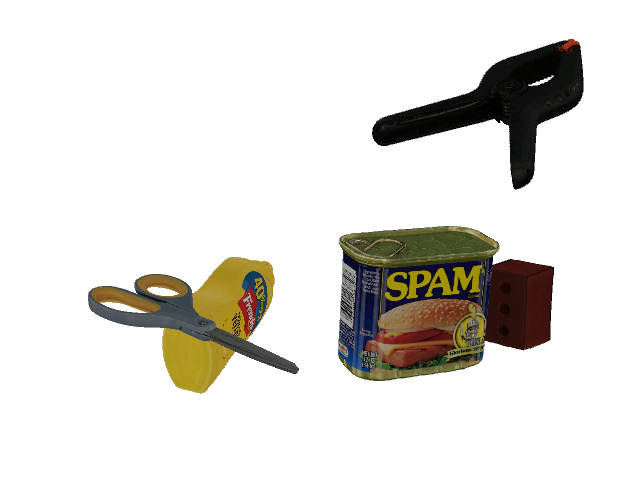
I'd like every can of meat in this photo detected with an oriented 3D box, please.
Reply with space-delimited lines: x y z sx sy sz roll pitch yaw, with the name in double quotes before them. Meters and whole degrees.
"can of meat" 0.062 0.040 0.698 0.102 0.084 0.057 -4 19 -22

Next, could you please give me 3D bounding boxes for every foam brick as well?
"foam brick" 0.195 0.063 1.058 0.053 0.078 0.051 11 18 41

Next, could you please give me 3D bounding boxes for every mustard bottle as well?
"mustard bottle" -0.097 0.072 1.127 0.058 0.096 0.191 10 29 19

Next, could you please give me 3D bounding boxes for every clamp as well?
"clamp" 0.172 -0.116 0.938 0.209 0.036 0.165 -32 40 -24

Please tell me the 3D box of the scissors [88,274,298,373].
"scissors" -0.095 0.064 0.881 0.202 0.016 0.096 13 23 17
